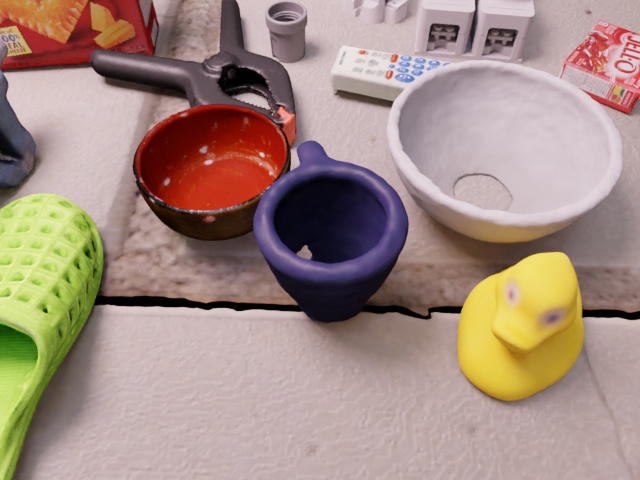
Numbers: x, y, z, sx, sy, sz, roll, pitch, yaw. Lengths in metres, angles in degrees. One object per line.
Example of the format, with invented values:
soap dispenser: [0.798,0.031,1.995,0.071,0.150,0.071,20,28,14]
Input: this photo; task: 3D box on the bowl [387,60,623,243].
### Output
bowl: [0.131,-0.057,0.434,0.167,0.075,0.167,0,54,0]

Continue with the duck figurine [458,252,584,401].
duck figurine: [0.133,0.040,0.356,0.077,0.086,0.105,32,60,22]

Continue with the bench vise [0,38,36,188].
bench vise: [-0.294,-0.088,0.367,0.121,0.220,0.207,-2,54,-1]

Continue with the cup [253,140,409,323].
cup: [0.003,0.001,0.379,0.092,0.095,0.117,-11,54,-8]
